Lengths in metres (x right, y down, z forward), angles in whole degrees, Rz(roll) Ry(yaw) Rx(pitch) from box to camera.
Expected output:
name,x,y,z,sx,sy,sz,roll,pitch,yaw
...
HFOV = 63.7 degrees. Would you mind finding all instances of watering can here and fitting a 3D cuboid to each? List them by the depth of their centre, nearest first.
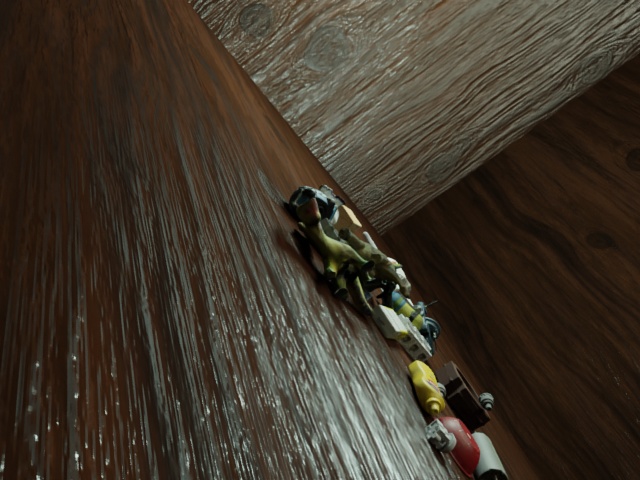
name,x,y,z,sx,sy,sz,roll,pitch,yaw
watering can,0.297,0.130,2.285,0.342,0.103,0.229,51,9,-28

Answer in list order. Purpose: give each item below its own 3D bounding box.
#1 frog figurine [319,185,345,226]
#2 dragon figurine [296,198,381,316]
name,x,y,z,sx,sy,sz,roll,pitch,yaw
frog figurine,0.005,-0.085,1.698,0.134,0.122,0.163,58,39,-43
dragon figurine,0.031,0.038,1.306,0.247,0.123,0.401,52,-9,34
